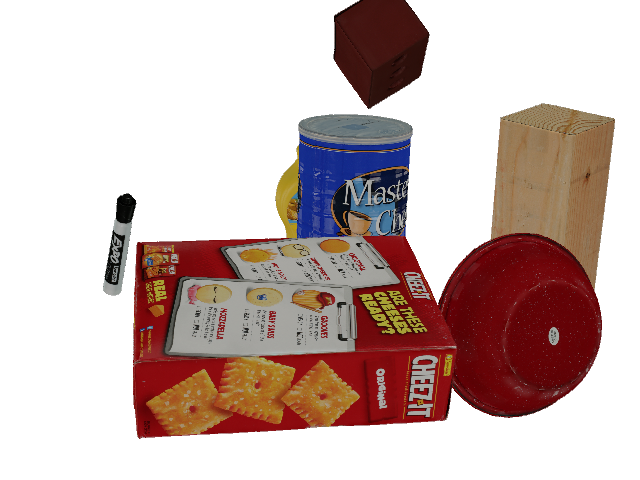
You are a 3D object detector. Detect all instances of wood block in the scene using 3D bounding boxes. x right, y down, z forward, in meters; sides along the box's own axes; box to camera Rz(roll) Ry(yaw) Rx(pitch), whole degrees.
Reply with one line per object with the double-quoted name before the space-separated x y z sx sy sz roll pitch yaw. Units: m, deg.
"wood block" 0.245 -0.031 1.143 0.090 0.206 0.090 20 28 38

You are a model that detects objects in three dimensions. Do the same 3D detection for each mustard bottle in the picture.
"mustard bottle" -0.001 -0.034 1.187 0.096 0.192 0.058 -9 25 -9

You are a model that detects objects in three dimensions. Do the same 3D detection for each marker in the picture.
"marker" -0.200 0.004 1.063 0.020 0.121 0.020 11 36 -8

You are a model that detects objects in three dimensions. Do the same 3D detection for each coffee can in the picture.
"coffee can" 0.029 -0.037 0.976 0.103 0.140 0.103 2 18 -1

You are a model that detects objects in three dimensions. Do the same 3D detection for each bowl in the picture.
"bowl" 0.180 0.076 0.898 0.161 0.162 0.055 0 5 -21

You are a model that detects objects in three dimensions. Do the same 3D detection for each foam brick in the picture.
"foam brick" 0.045 -0.146 0.805 0.053 0.051 0.078 -32 -13 -7

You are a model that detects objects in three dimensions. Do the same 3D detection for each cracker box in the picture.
"cracker box" -0.027 0.065 0.773 0.213 0.072 0.164 -1 28 -9
